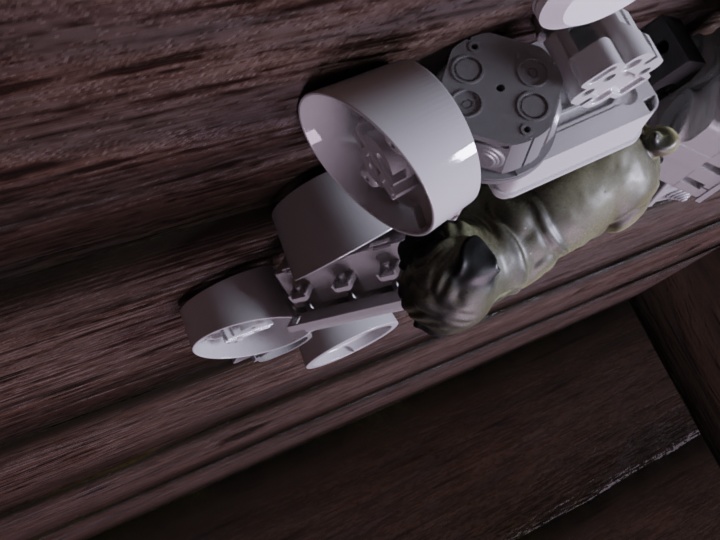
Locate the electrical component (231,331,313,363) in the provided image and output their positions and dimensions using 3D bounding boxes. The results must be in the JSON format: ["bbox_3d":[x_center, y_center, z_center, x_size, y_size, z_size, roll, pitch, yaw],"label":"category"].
[{"bbox_3d":[-0.080,0.047,0.985,0.089,0.055,0.050,-21,168,-24],"label":"electrical component"}]

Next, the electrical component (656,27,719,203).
[{"bbox_3d":[0.288,-0.142,0.793,0.060,0.105,0.186,23,154,-9],"label":"electrical component"}]

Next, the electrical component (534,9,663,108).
[{"bbox_3d":[0.140,-0.136,0.642,0.058,0.057,0.078,-32,168,27],"label":"electrical component"}]

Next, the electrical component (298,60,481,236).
[{"bbox_3d":[0.019,-0.066,0.597,0.064,0.099,0.099,-30,170,-18],"label":"electrical component"}]

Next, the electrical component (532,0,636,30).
[{"bbox_3d":[0.111,-0.154,0.509,0.080,0.051,0.080,-25,169,-5],"label":"electrical component"}]

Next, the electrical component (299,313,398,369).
[{"bbox_3d":[-0.021,0.053,1.135,0.108,0.060,0.108,-25,169,-5],"label":"electrical component"}]

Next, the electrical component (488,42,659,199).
[{"bbox_3d":[0.125,-0.104,0.702,0.113,0.078,0.057,-24,166,-11],"label":"electrical component"}]

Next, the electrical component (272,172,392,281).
[{"bbox_3d":[-0.011,-0.034,0.750,0.099,0.064,0.099,-25,169,-5],"label":"electrical component"}]

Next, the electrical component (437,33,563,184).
[{"bbox_3d":[0.079,-0.096,0.636,0.080,0.080,0.051,-24,163,-10],"label":"electrical component"}]

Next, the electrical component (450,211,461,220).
[{"bbox_3d":[0.051,-0.057,0.841,0.062,0.048,0.048,-3,156,-42],"label":"electrical component"}]

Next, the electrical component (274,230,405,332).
[{"bbox_3d":[0.000,0.000,0.836,0.121,0.063,0.078,-14,-149,30],"label":"electrical component"}]

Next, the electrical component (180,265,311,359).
[{"bbox_3d":[-0.096,0.040,0.892,0.099,0.064,0.099,-25,169,-5],"label":"electrical component"}]

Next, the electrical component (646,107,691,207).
[{"bbox_3d":[0.273,-0.112,0.953,0.048,0.099,0.099,-13,169,0],"label":"electrical component"}]
